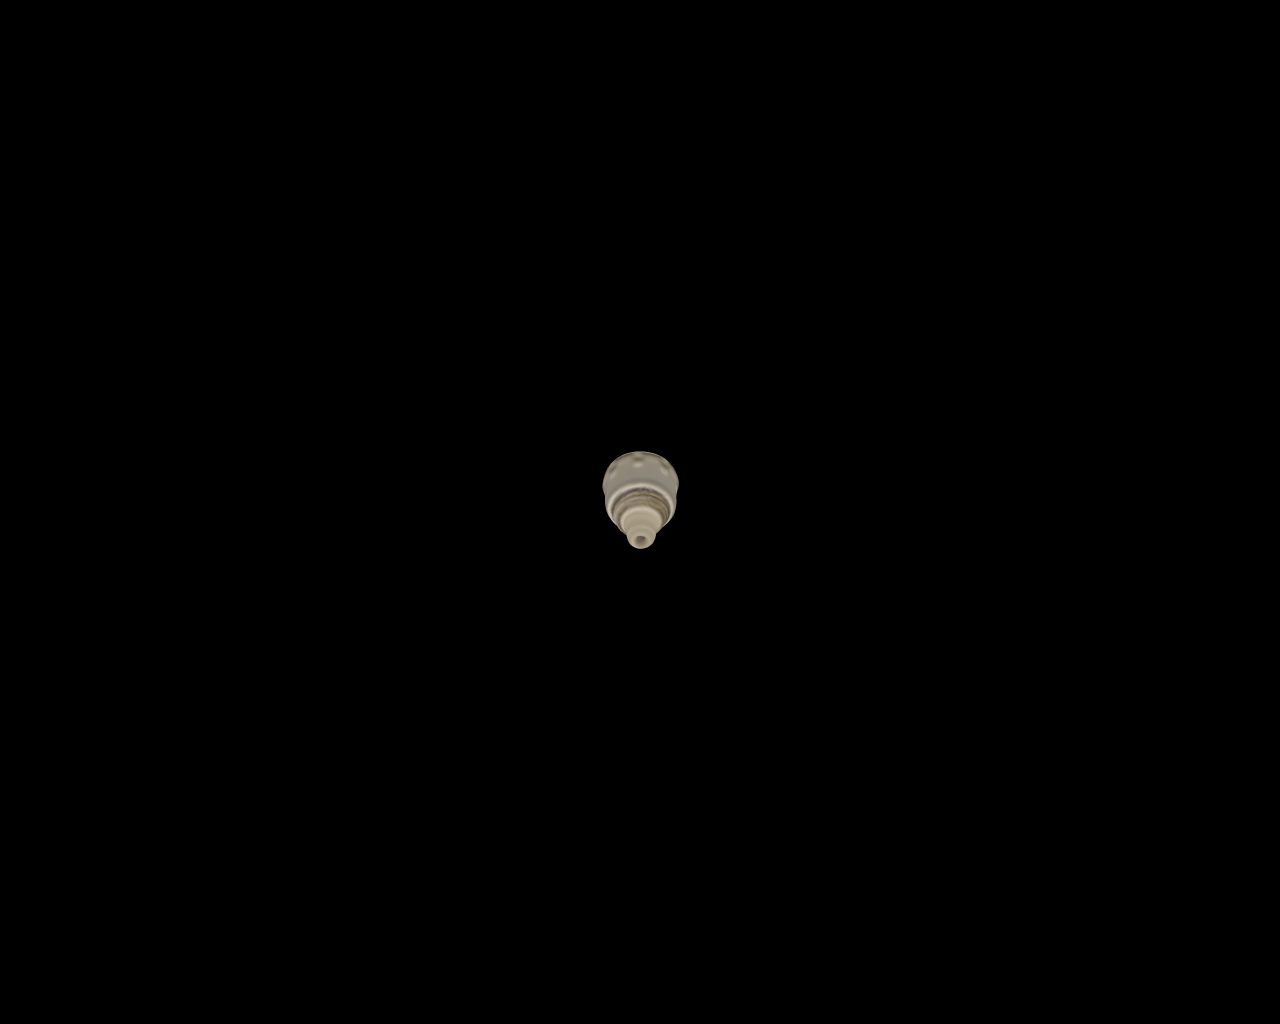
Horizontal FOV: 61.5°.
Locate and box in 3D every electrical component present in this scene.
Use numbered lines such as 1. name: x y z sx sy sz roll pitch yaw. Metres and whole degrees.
1. electrical component: 0.001 -0.003 0.650 0.048 0.048 0.062 0 41 0
